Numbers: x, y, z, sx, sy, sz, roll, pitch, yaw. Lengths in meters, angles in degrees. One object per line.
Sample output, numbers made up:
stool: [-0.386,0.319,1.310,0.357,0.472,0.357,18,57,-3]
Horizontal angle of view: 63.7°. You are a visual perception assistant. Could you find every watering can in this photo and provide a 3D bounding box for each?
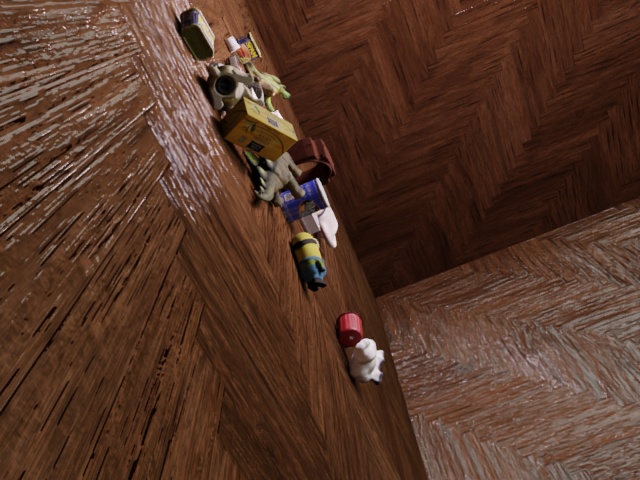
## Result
watering can: [0.007,-0.112,2.233,0.356,0.104,0.220,-102,167,-52]

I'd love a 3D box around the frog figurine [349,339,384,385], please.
frog figurine: [0.137,0.383,1.669,0.123,0.139,0.157,11,-26,42]

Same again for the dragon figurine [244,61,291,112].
dragon figurine: [-0.246,-0.692,2.180,0.238,0.122,0.419,50,9,-44]
